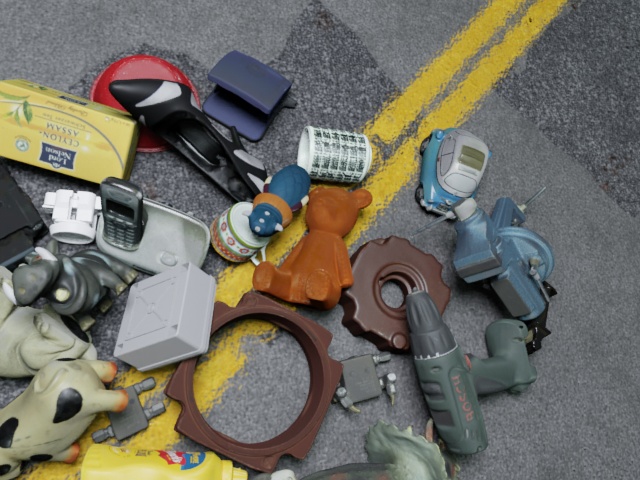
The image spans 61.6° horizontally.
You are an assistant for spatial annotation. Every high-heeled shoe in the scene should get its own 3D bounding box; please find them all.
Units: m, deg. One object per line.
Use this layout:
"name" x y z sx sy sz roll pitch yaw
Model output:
"high-heeled shoe" -0.170 -0.120 0.731 0.248 0.086 0.145 9 59 -51

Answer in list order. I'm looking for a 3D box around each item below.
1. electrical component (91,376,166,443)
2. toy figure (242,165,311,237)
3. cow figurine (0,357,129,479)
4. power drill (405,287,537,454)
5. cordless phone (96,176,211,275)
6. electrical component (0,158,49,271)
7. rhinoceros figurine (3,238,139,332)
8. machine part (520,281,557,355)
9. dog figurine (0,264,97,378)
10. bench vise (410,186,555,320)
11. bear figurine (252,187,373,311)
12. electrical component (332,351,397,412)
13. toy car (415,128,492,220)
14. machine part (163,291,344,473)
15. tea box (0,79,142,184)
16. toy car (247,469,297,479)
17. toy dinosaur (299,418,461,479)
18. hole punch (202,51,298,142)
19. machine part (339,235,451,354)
"electrical component" -0.251 0.218 0.690 0.094 0.021 0.063 -23 82 -20
"toy figure" -0.058 -0.049 0.754 0.064 0.057 0.154 7 40 21
"cow figurine" -0.331 0.211 0.608 0.195 0.127 0.086 -44 49 10
"power drill" 0.218 0.167 0.767 0.207 0.086 0.232 -6 82 -45
"cordless phone" -0.208 -0.022 0.684 0.146 0.184 0.089 22 66 -9
"electrical component" -0.425 -0.022 0.690 0.115 0.058 0.134 -36 86 -20
"rhinoceros figurine" -0.291 0.045 0.639 0.112 0.190 0.073 44 91 -4
"machine part" 0.347 0.127 0.863 0.039 0.084 0.139 24 57 10
"dog figurine" -0.392 0.143 0.642 0.190 0.121 0.172 -44 87 -8
"bench vise" 0.281 -0.001 0.841 0.223 0.129 0.241 43 43 -8
"bear figurine" -0.001 -0.001 0.768 0.120 0.131 0.196 10 77 23
"electrical component" 0.063 0.204 0.771 0.102 0.045 0.078 -4 77 -17
"toy car" 0.222 -0.121 0.879 0.109 0.103 0.161 21 68 -8
"machine part" -0.085 0.185 0.713 0.201 0.087 0.201 28 70 -5
"tea box" -0.337 -0.142 0.722 0.170 0.068 0.098 14 107 -12
"toy car" -0.104 0.348 0.639 0.202 0.056 0.074 -36 56 8
"toy dinosaur" 0.020 0.357 0.684 0.405 0.131 0.192 -14 64 -13
"hole punch" -0.109 -0.233 0.825 0.142 0.092 0.116 28 65 -3
"machine part" 0.112 0.080 0.815 0.179 0.056 0.179 5 72 -15
